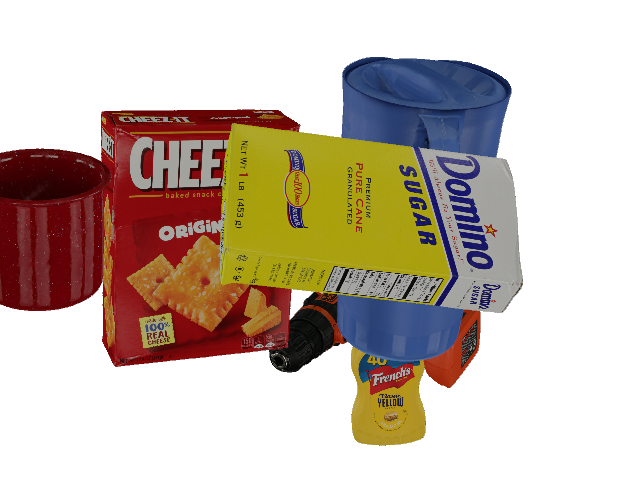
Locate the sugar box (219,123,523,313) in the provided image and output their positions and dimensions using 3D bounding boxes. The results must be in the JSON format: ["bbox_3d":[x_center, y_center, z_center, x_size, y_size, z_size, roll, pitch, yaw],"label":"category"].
[{"bbox_3d":[0.029,-0.013,0.639,0.176,0.093,0.048,5,-31,-7],"label":"sugar box"}]

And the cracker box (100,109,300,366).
[{"bbox_3d":[-0.107,-0.004,0.939,0.164,0.214,0.072,-3,18,-21],"label":"cracker box"}]

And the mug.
[{"bbox_3d":[-0.194,-0.004,0.696,0.117,0.081,0.093,-11,30,-31],"label":"mug"}]

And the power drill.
[{"bbox_3d":[0.060,0.098,1.110,0.188,0.057,0.184,11,28,25],"label":"power drill"}]

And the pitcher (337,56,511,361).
[{"bbox_3d":[0.076,-0.020,0.879,0.145,0.243,0.149,23,33,33],"label":"pitcher"}]

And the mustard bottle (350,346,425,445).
[{"bbox_3d":[0.088,0.167,1.378,0.096,0.192,0.058,-2,16,-2],"label":"mustard bottle"}]
